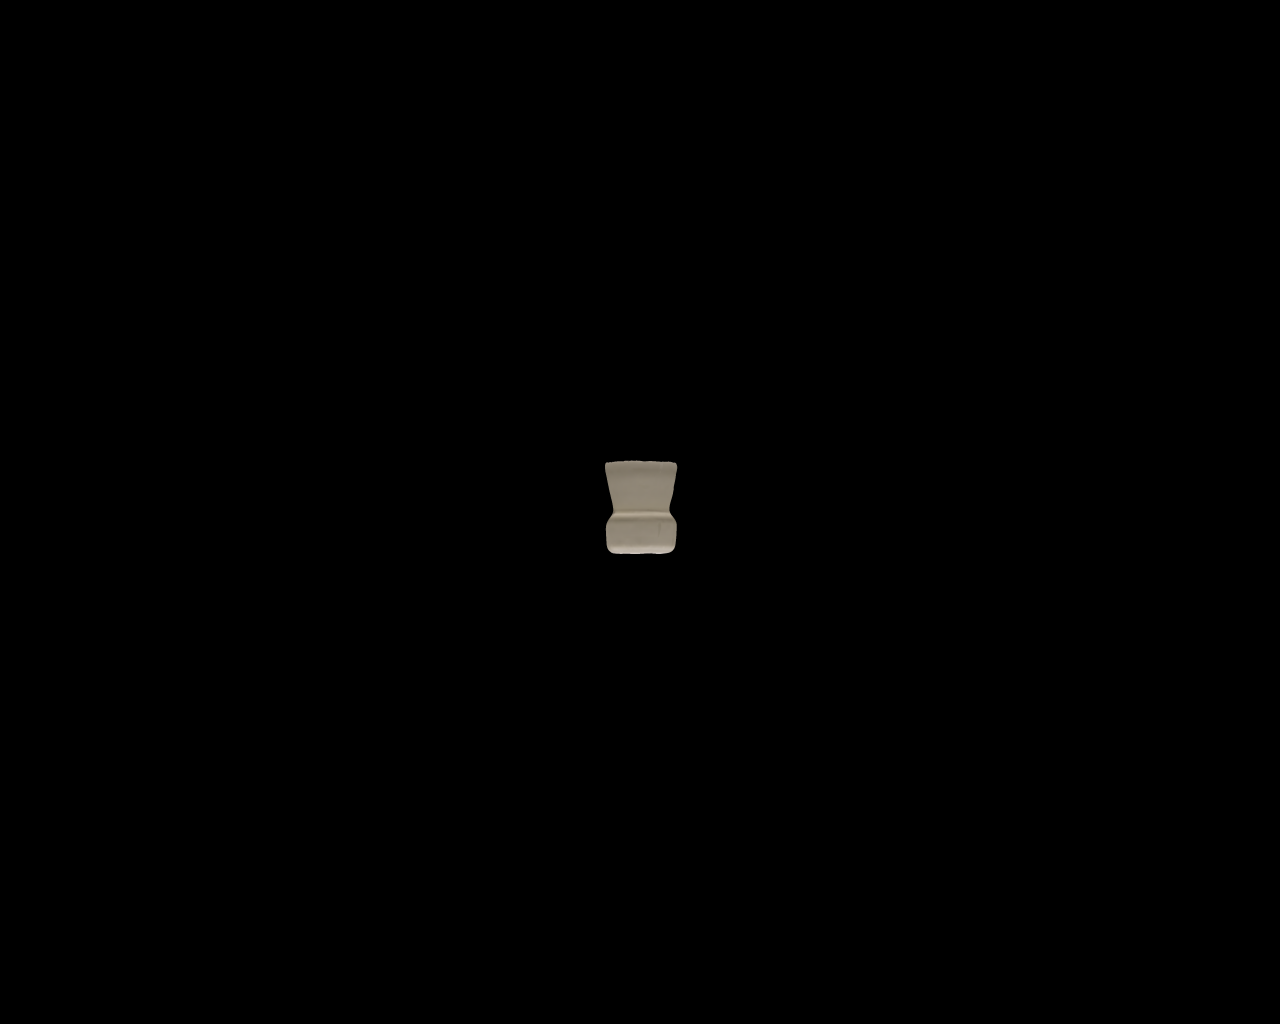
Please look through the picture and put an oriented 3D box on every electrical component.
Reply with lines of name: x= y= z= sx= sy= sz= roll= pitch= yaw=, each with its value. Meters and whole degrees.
electrical component: x=0.001 y=-0.003 z=0.650 sx=0.045 sy=0.055 sz=0.045 roll=0 pitch=-2 yaw=0
